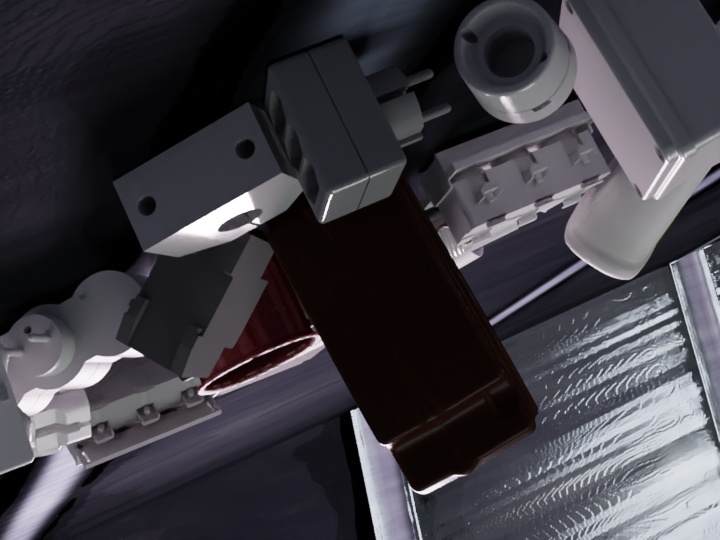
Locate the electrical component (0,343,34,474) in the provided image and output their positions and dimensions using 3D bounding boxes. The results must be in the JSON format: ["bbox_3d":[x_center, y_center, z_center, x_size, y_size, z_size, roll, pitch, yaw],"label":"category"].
[{"bbox_3d":[-0.234,0.079,0.581,0.100,0.099,0.048,-19,180,-35],"label":"electrical component"}]

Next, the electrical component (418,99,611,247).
[{"bbox_3d":[0.113,-0.068,0.774,0.121,0.063,0.078,-22,169,-19],"label":"electrical component"}]

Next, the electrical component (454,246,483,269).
[{"bbox_3d":[0.069,-0.013,0.996,0.081,0.043,0.043,-31,168,27],"label":"electrical component"}]

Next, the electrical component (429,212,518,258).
[{"bbox_3d":[0.090,-0.037,0.926,0.081,0.043,0.043,-26,170,2],"label":"electrical component"}]

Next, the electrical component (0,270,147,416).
[{"bbox_3d":[-0.187,0.046,0.649,0.138,0.052,0.074,-28,169,10],"label":"electrical component"}]

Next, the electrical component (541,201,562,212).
[{"bbox_3d":[0.153,-0.078,0.879,0.081,0.042,0.064,-31,167,21],"label":"electrical component"}]

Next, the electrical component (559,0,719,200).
[{"bbox_3d":[0.157,-0.103,0.579,0.056,0.108,0.109,-29,169,3],"label":"electrical component"}]

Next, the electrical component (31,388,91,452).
[{"bbox_3d":[-0.232,0.099,0.781,0.057,0.058,0.078,-16,141,-25],"label":"electrical component"}]

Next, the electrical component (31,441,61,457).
[{"bbox_3d":[-0.266,0.122,0.837,0.047,0.055,0.055,-11,163,-42],"label":"electrical component"}]

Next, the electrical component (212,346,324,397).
[{"bbox_3d":[-0.088,0.061,0.949,0.113,0.057,0.078,-19,168,-32],"label":"electrical component"}]

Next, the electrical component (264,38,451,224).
[{"bbox_3d":[0.004,-0.070,0.496,0.077,0.065,0.047,-23,169,-13],"label":"electrical component"}]

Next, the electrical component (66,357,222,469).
[{"bbox_3d":[-0.186,0.103,0.885,0.121,0.078,0.063,-20,139,-31],"label":"electrical component"}]

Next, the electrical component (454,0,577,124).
[{"bbox_3d":[0.076,-0.105,0.533,0.055,0.055,0.047,-29,165,16],"label":"electrical component"}]
